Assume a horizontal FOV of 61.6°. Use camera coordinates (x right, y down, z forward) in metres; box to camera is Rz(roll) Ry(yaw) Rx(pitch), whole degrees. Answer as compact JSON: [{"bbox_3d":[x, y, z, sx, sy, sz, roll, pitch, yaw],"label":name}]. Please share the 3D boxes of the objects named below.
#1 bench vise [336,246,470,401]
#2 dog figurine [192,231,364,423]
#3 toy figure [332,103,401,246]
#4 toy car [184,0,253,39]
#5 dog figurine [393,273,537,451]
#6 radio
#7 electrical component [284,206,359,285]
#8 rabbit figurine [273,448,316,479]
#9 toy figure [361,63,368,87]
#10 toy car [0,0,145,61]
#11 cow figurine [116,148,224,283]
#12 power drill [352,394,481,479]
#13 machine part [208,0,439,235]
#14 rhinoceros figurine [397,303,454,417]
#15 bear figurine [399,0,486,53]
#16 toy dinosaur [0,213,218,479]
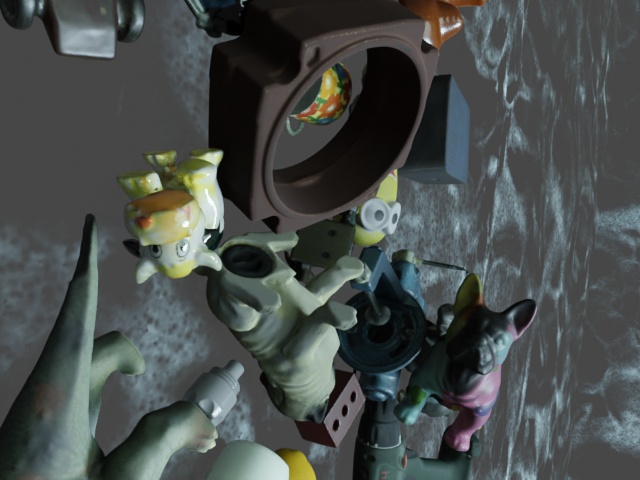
[{"bbox_3d":[0.086,0.078,0.688,0.223,0.129,0.240,-61,147,-24],"label":"bench vise"},{"bbox_3d":[-0.054,0.098,0.541,0.121,0.172,0.190,-56,169,-55],"label":"dog figurine"},{"bbox_3d":[0.059,-0.083,0.673,0.082,0.089,0.180,3,80,-17],"label":"toy figure"},{"bbox_3d":[-0.063,-0.246,0.462,0.161,0.103,0.109,-43,124,-10],"label":"toy car"},{"bbox_3d":[0.192,0.144,0.683,0.191,0.109,0.219,-24,138,-58],"label":"dog figurine"},{"bbox_3d":[0.171,-0.152,0.787,0.229,0.073,0.131,-5,97,-69],"label":"radio"},{"bbox_3d":[-0.001,0.000,0.592,0.045,0.078,0.102,53,45,-83],"label":"electrical component"},{"bbox_3d":[-0.020,0.315,0.602,0.162,0.122,0.173,-44,114,-31],"label":"rabbit figurine"},{"bbox_3d":[0.092,-0.244,0.722,0.064,0.058,0.154,37,68,-43],"label":"toy figure"},{"bbox_3d":[-0.174,-0.221,0.356,0.089,0.053,0.202,-15,101,-48],"label":"toy car"},{"bbox_3d":[-0.106,-0.011,0.399,0.167,0.068,0.098,-104,-170,-69],"label":"cow figurine"},{"bbox_3d":[0.139,0.314,0.786,0.207,0.086,0.232,11,89,-37],"label":"power drill"},{"bbox_3d":[0.004,-0.113,0.493,0.201,0.087,0.200,-21,142,-31],"label":"machine part"},{"bbox_3d":[0.182,0.191,0.846,0.073,0.112,0.190,-16,114,-51],"label":"rhinoceros figurine"},{"bbox_3d":[0.132,-0.274,0.621,0.120,0.132,0.196,64,24,-46],"label":"bear figurine"},{"bbox_3d":[-0.165,0.202,0.368,0.192,0.131,0.404,-36,115,-47],"label":"toy dinosaur"}]
